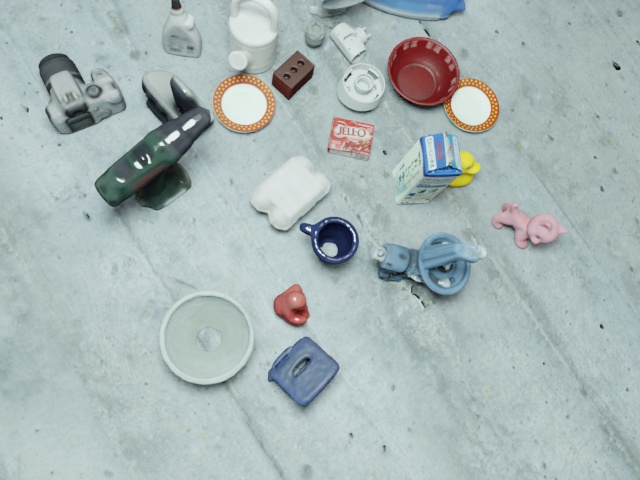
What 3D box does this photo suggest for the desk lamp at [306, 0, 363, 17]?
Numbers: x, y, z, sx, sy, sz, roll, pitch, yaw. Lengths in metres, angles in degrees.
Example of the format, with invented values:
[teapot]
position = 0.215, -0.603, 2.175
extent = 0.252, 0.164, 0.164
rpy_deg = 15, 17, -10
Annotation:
[desk lamp]
position = 0.029, -0.553, 1.180
extent = 0.118, 0.213, 0.203
rpy_deg = -16, 80, -12

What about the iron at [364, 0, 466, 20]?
[iron]
position = 0.207, -0.573, 1.251
extent = 0.258, 0.141, 0.118
rpy_deg = -1, 77, -9

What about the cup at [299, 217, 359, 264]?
[cup]
position = 0.010, 0.004, 1.113
extent = 0.118, 0.095, 0.092
rpy_deg = 22, 75, -4

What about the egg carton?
[egg carton]
position = -0.059, -0.095, 1.138
extent = 0.107, 0.069, 0.150
rpy_deg = 45, 75, 3

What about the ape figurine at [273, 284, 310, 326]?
[ape figurine]
position = -0.048, 0.120, 1.079
extent = 0.076, 0.092, 0.078
rpy_deg = 13, 76, -6

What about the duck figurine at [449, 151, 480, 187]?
[duck figurine]
position = 0.285, -0.160, 1.200
extent = 0.104, 0.086, 0.077
rpy_deg = 22, 75, -4

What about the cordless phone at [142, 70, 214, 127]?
[cordless phone]
position = -0.274, -0.283, 1.085
extent = 0.147, 0.185, 0.094
rpy_deg = 44, 75, 3

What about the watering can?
[watering can]
position = -0.131, -0.413, 1.133
extent = 0.101, 0.194, 0.173
rpy_deg = -1, 77, -9

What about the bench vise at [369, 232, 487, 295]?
[bench vise]
position = 0.205, 0.046, 1.071
extent = 0.207, 0.219, 0.121
rpy_deg = -9, 79, -11

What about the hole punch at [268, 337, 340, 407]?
[hole punch]
position = -0.032, 0.242, 1.055
extent = 0.101, 0.091, 0.109
rpy_deg = 44, 75, 2

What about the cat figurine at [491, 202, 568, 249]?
[cat figurine]
position = 0.436, -0.034, 1.180
extent = 0.128, 0.117, 0.067
rpy_deg = 38, 75, 1

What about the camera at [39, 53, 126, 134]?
[camera]
position = -0.469, -0.298, 1.100
extent = 0.143, 0.100, 0.137
rpy_deg = -28, 83, -14

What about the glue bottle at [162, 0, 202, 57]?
[glue bottle]
position = -0.274, -0.421, 1.122
extent = 0.078, 0.173, 0.037
rpy_deg = 8, 76, -7

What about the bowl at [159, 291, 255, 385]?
[bowl]
position = -0.206, 0.179, 1.049
extent = 0.167, 0.074, 0.167
rpy_deg = 2, 77, -9

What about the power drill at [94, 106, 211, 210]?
[power drill]
position = -0.290, -0.134, 1.037
extent = 0.230, 0.208, 0.075
rpy_deg = -40, 86, -15
